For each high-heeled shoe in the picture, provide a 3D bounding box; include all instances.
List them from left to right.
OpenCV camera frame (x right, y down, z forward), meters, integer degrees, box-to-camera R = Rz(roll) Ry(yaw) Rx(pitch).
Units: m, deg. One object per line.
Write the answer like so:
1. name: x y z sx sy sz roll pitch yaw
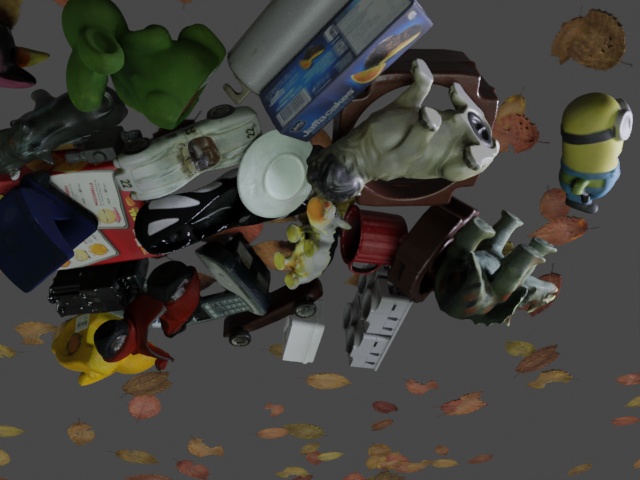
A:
1. high-heeled shoe: -0.127 -0.029 0.753 0.249 0.145 0.086 4 133 -14

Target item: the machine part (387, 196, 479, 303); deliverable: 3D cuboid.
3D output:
1. machine part: 0.174 0.014 0.820 0.179 0.056 0.179 -40 153 -26

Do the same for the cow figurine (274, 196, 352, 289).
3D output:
1. cow figurine: 0.000 -0.002 0.839 0.098 0.068 0.167 -13 146 -41

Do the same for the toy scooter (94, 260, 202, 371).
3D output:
1. toy scooter: -0.241 0.127 0.817 0.184 0.075 0.135 -48 137 -24

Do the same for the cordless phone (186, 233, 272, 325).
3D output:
1. cordless phone: -0.185 0.077 0.892 0.184 0.089 0.146 -18 131 17

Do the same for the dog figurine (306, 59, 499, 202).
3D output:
1. dog figurine: 0.097 -0.097 0.651 0.172 0.121 0.190 31 136 -25

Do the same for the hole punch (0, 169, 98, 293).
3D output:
1. hole punch: -0.376 -0.007 0.701 0.142 0.092 0.115 -32 121 27

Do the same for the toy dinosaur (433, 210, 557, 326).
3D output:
1. toy dinosaur: 0.238 0.062 0.802 0.404 0.131 0.192 -2 126 -51

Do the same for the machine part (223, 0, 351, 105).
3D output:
1. machine part: -0.028 -0.246 0.619 0.079 0.079 0.243 33 120 -30

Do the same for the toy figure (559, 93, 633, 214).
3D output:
1. toy figure: 0.384 -0.121 0.767 0.089 0.082 0.179 -9 134 -1

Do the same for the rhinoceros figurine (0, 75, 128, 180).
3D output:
1. rhinoceros figurine: -0.329 -0.138 0.666 0.190 0.112 0.073 -22 132 4

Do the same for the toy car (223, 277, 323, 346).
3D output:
1. toy car: -0.082 0.119 0.930 0.202 0.089 0.053 -29 133 19

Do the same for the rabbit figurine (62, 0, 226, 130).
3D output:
1. rabbit figurine: -0.222 -0.201 0.610 0.170 0.159 0.121 35 131 -13

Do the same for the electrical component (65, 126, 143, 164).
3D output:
1. electrical component: -0.285 -0.125 0.711 0.094 0.063 0.021 -8 131 0

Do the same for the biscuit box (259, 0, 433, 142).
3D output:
1. biscuit box: 0.025 -0.199 0.604 0.202 0.059 0.063 -39 160 24

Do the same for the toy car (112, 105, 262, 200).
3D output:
1. toy car: -0.170 -0.115 0.704 0.202 0.056 0.073 -27 136 -14

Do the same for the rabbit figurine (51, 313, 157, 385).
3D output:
1. rabbit figurine: -0.380 0.208 0.972 0.162 0.122 0.173 -30 146 24

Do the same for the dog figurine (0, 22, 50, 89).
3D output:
1. dog figurine: -0.431 -0.175 0.628 0.219 0.108 0.191 -3 131 -6

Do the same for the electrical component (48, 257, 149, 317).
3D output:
1. electrical component: -0.336 0.053 0.832 0.134 0.115 0.058 -9 136 2

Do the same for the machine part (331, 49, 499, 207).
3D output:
1. machine part: 0.117 -0.146 0.716 0.202 0.087 0.200 0 131 -3
